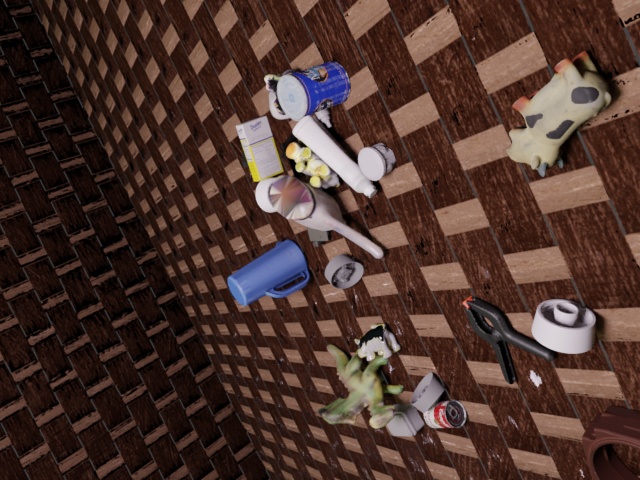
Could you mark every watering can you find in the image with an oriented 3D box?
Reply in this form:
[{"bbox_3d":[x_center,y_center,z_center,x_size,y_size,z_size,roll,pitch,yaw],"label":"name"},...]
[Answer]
[{"bbox_3d":[0.004,-0.068,1.349,0.352,0.223,0.103,37,100,34],"label":"watering can"}]

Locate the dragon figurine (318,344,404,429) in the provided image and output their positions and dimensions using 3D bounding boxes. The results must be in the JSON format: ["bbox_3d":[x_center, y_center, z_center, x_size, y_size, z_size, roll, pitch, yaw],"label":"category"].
[{"bbox_3d":[0.089,0.449,1.560,0.411,0.246,0.120,8,126,49],"label":"dragon figurine"}]

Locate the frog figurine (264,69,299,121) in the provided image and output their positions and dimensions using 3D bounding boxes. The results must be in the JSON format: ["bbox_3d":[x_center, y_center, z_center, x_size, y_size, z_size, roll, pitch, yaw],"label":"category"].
[{"bbox_3d":[-0.076,-0.366,1.341,0.138,0.122,0.159,46,-178,8],"label":"frog figurine"}]
